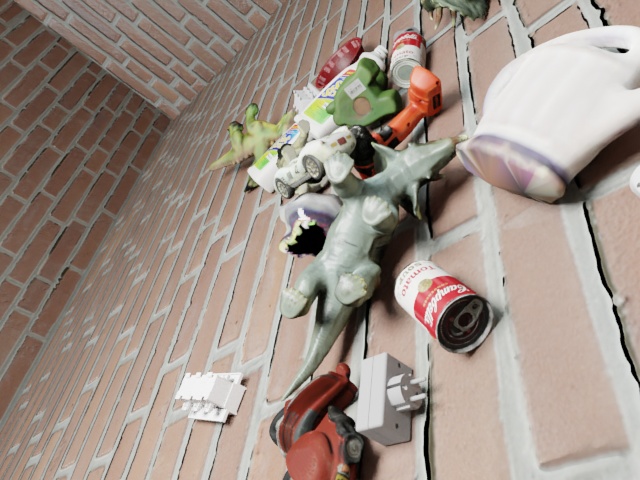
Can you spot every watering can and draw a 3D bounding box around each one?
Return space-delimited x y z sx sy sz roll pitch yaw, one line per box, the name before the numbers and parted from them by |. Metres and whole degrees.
watering can | 0.282 -0.139 0.550 0.224 0.103 0.351 -53 26 1

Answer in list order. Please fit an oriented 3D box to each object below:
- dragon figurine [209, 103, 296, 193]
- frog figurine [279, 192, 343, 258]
dragon figurine | -0.193 -0.238 1.436 0.404 0.121 0.249 -38 38 32
frog figurine | 0.003 -0.044 0.875 0.137 0.120 0.163 -4 36 15
